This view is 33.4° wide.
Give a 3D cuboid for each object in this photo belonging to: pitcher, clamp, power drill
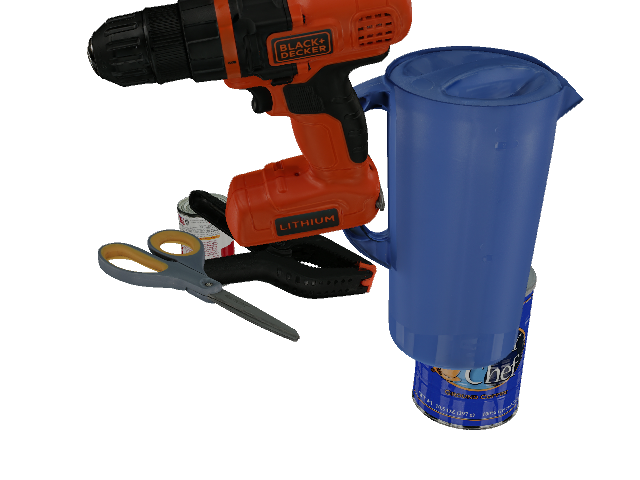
[{"bbox_3d":[0.102,-0.023,0.843,0.149,0.243,0.144,21,34,33],"label":"pitcher"},{"bbox_3d":[-0.050,0.021,1.064,0.210,0.036,0.164,17,32,1],"label":"clamp"},{"bbox_3d":[-0.034,-0.076,0.654,0.184,0.057,0.187,-10,-38,-2],"label":"power drill"}]

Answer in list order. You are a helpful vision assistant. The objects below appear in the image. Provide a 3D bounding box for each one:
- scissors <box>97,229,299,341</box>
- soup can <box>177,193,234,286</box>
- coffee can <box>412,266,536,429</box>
[{"bbox_3d":[-0.085,0.030,0.858,0.202,0.016,0.096,16,29,22],"label":"scissors"},{"bbox_3d":[-0.142,0.000,1.326,0.068,0.102,0.068,-2,26,1],"label":"soup can"},{"bbox_3d":[0.141,0.089,0.994,0.103,0.140,0.103,2,26,-1],"label":"coffee can"}]
